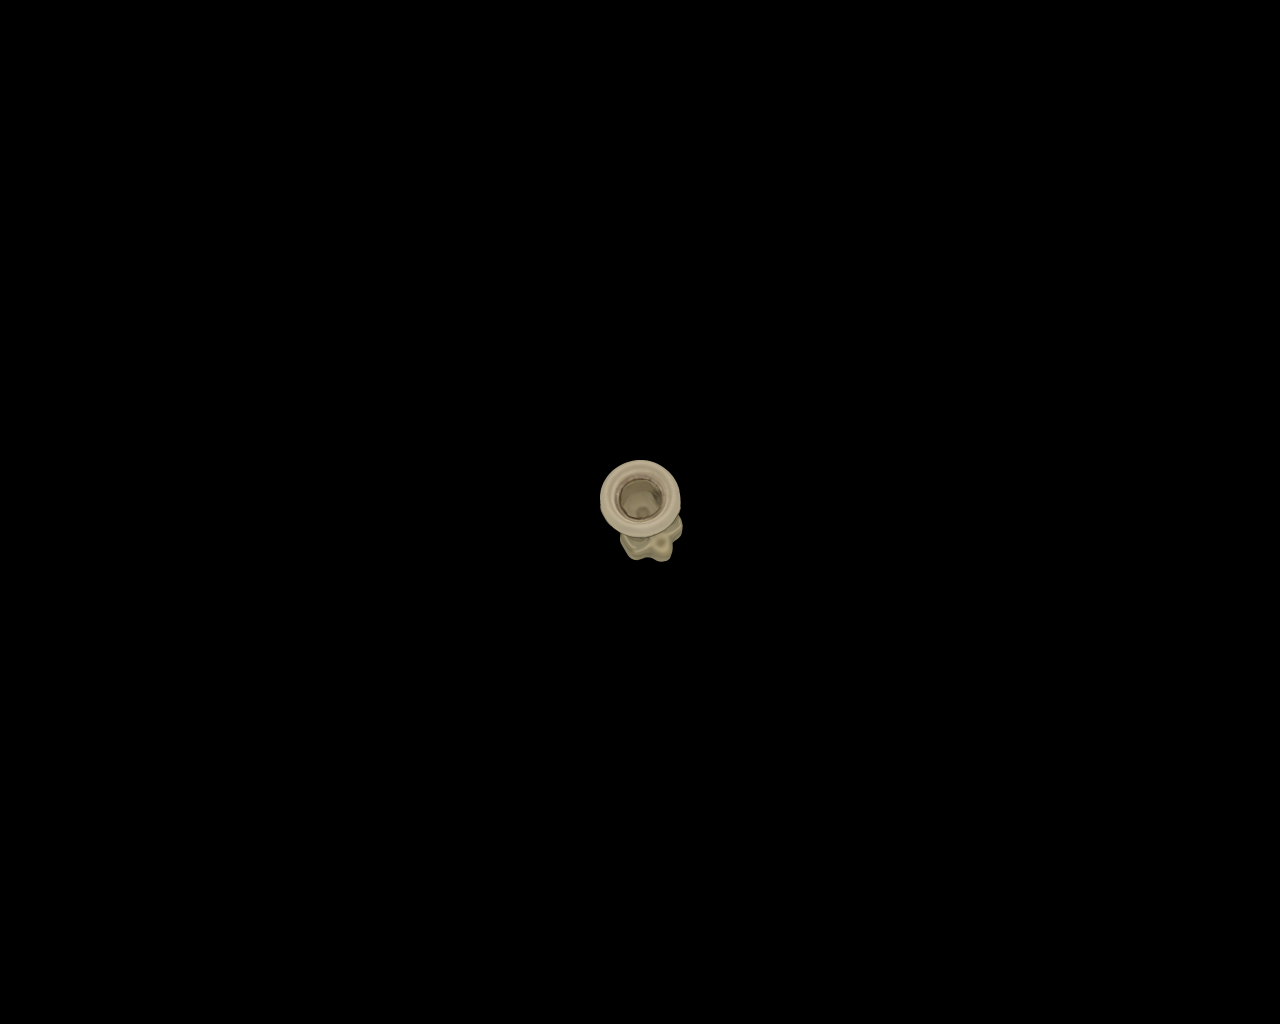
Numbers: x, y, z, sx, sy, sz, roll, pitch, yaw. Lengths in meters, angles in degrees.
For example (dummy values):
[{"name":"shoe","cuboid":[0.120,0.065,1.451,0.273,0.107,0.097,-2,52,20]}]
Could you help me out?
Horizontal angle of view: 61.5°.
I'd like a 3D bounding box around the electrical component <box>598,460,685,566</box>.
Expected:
[{"name":"electrical component","cuboid":[0.001,-0.003,0.650,0.048,0.066,0.055,-30,-15,-9]}]
